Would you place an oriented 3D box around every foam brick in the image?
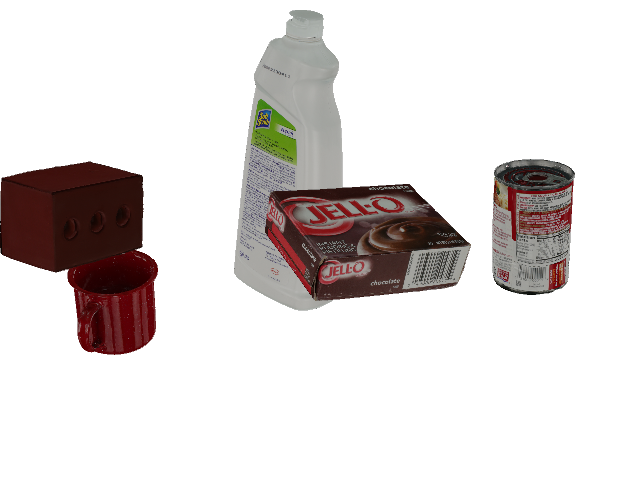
[{"bbox_3d":[-0.161,-0.017,0.692,0.051,0.053,0.078,17,22,33],"label":"foam brick"}]

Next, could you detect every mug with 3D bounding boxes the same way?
[{"bbox_3d":[-0.219,0.072,1.115,0.093,0.081,0.117,9,32,12],"label":"mug"}]

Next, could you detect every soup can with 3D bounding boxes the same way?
[{"bbox_3d":[0.185,-0.012,0.931,0.068,0.102,0.068,-3,24,1],"label":"soup can"}]

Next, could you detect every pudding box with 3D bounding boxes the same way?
[{"bbox_3d":[0.030,-0.001,0.722,0.113,0.039,0.090,-3,32,-26],"label":"pudding box"}]

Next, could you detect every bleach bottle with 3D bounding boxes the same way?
[{"bbox_3d":[-0.019,-0.071,0.928,0.103,0.251,0.067,25,31,33],"label":"bleach bottle"}]
